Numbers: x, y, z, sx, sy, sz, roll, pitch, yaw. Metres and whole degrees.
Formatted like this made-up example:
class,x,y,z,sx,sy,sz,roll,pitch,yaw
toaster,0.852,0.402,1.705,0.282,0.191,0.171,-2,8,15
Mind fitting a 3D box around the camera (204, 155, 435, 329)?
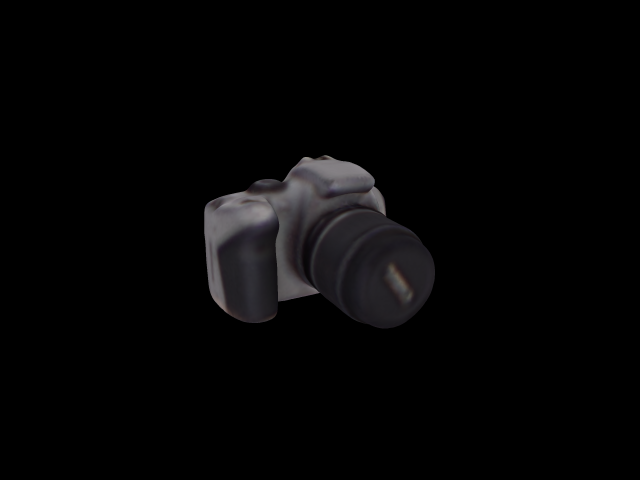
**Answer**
class,x,y,z,sx,sy,sz,roll,pitch,yaw
camera,0.004,0.001,0.400,0.143,0.101,0.136,-10,22,-26
